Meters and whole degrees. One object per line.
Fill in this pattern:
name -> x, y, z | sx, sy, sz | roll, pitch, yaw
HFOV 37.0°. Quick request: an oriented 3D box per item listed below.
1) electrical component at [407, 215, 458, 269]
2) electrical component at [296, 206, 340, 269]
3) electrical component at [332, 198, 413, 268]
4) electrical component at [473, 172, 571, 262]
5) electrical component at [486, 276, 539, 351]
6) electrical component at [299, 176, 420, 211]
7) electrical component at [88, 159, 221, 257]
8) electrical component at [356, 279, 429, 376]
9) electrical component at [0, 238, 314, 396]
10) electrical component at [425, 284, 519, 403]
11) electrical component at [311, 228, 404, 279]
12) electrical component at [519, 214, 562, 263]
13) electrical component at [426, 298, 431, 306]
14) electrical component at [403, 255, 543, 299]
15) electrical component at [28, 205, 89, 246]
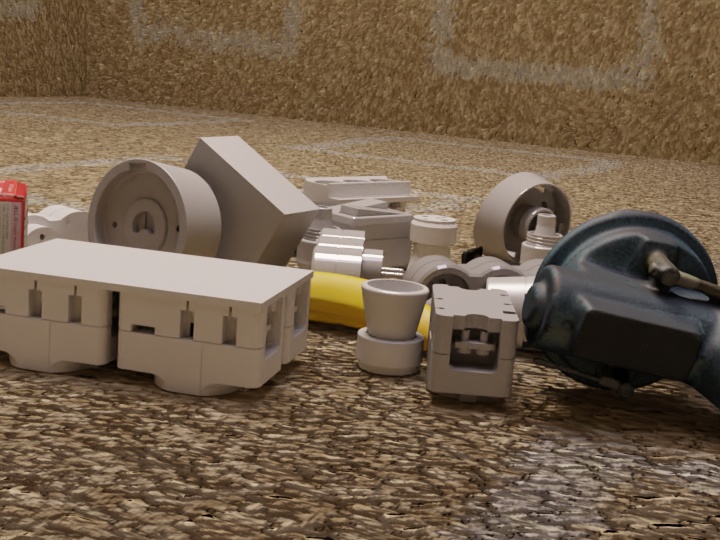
electrical component -> 0.068, -0.022, 1.019 | 0.045, 0.055, 0.045 | 4, 11, -1
electrical component -> -0.036, -0.027, 0.988 | 0.043, 0.062, 0.043 | 4, 12, -1
electrical component -> 0.007, -0.035, 1.049 | 0.096, 0.061, 0.062 | -6, 15, -41
electrical component -> 0.167, -0.051, 1.109 | 0.099, 0.099, 0.064 | -3, 20, -32
electrical component -> 0.115, 0.031, 0.781 | 0.047, 0.055, 0.055 | 2, 11, 9
electrical component -> -0.004, -0.071, 1.218 | 0.121, 0.063, 0.079 | -6, 15, -41
electrical component -> -0.162, -0.035, 0.879 | 0.108, 0.108, 0.060 | 11, 7, 31
electrical component -> 0.021, 0.037, 0.707 | 0.045, 0.055, 0.045 | 5, 11, -1
electrical component -> -0.135, 0.028, 0.681 | 0.186, 0.060, 0.105 | 7, 12, 13
electrical component -> 0.069, 0.047, 0.676 | 0.050, 0.055, 0.089 | 5, 11, 2
electrical component -> 0.000, 0.000, 0.891 | 0.074, 0.052, 0.138 | 5, 11, 1
electrical component -> 0.180, -0.023, 1.052 | 0.043, 0.062, 0.043 | 4, 11, -1
electrical component -> 0.071, 0.037, 0.779 | 0.035, 0.035, 0.061 | 0, 14, -19
electrical component -> 0.100, 0.015, 0.855 | 0.138, 0.052, 0.073 | 2, 12, -13
electrical component -> -0.271, -0.020, 0.886 | 0.074, 0.052, 0.138 | 15, 16, 42
